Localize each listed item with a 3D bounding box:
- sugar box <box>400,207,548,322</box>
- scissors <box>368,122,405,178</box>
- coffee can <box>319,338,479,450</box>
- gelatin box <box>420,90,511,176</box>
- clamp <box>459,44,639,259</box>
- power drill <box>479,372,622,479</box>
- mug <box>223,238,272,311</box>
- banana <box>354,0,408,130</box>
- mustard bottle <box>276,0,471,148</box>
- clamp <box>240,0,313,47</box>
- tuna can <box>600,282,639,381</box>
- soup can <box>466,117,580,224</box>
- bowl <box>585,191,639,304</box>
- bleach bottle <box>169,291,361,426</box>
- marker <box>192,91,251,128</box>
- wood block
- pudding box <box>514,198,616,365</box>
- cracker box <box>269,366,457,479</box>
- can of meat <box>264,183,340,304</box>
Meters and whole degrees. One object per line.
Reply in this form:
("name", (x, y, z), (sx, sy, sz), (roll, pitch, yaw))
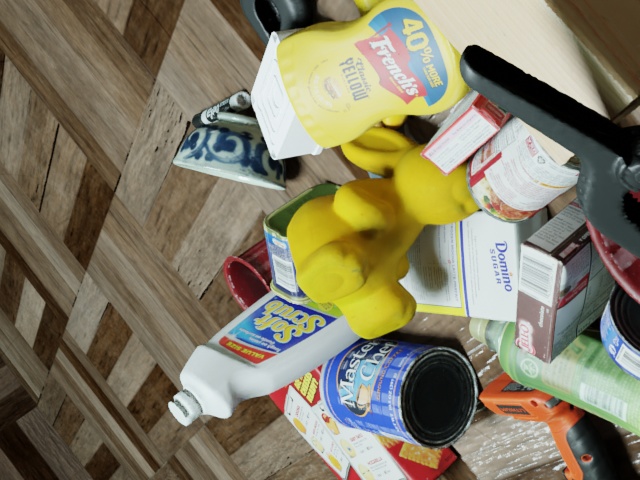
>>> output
("sugar box", (0.124, 0.018, 0.928), (0.177, 0.048, 0.093), (2, 98, 53))
("scissors", (0.046, -0.064, 1.014), (0.096, 0.016, 0.202), (39, 147, 30))
("coffee can", (0.080, 0.155, 1.111), (0.141, 0.102, 0.103), (1, 122, 56))
("gelatin box", (0.122, -0.096, 0.803), (0.030, 0.073, 0.089), (40, 151, -3))
("clamp", (0.180, -0.052, 0.629), (0.165, 0.036, 0.210), (-1, 138, 25))
("power drill", (0.229, 0.206, 0.994), (0.187, 0.057, 0.185), (56, 153, -7))
("mug", (-0.042, 0.048, 1.200), (0.117, 0.081, 0.093), (59, 151, -9))
("banana", (0.044, -0.180, 0.871), (0.070, 0.037, 0.198), (11, 130, 58))
("mustard bottle", (0.064, -0.139, 0.816), (0.192, 0.058, 0.096), (-15, 106, 33))
("clamp", (-0.053, -0.241, 0.947), (0.120, 0.039, 0.171), (37, 147, 32))
("tuna can", (0.249, 0.063, 0.774), (0.086, 0.086, 0.034), (40, 150, 25))
("soup can", (0.161, -0.062, 0.789), (0.068, 0.068, 0.102), (52, 151, 5))
("bowl", (0.257, -0.013, 0.709), (0.162, 0.055, 0.162), (37, 147, 29))
("bleach bottle", (-0.043, 0.109, 1.089), (0.103, 0.250, 0.068), (40, 149, 25))
("marker", (-0.110, -0.140, 1.163), (0.121, 0.020, 0.020), (-12, 111, 59))
("wood block", (0.136, -0.164, 0.693), (0.206, 0.090, 0.091), (50, 151, 8))
("pudding box", (0.191, 0.028, 0.818), (0.039, 0.089, 0.113), (32, 144, 32))
("cracker box", (0.045, 0.217, 1.265), (0.214, 0.072, 0.164), (49, 151, 12))
("can of meat", (-0.007, 0.001, 1.078), (0.058, 0.102, 0.084), (28, 140, 37))
